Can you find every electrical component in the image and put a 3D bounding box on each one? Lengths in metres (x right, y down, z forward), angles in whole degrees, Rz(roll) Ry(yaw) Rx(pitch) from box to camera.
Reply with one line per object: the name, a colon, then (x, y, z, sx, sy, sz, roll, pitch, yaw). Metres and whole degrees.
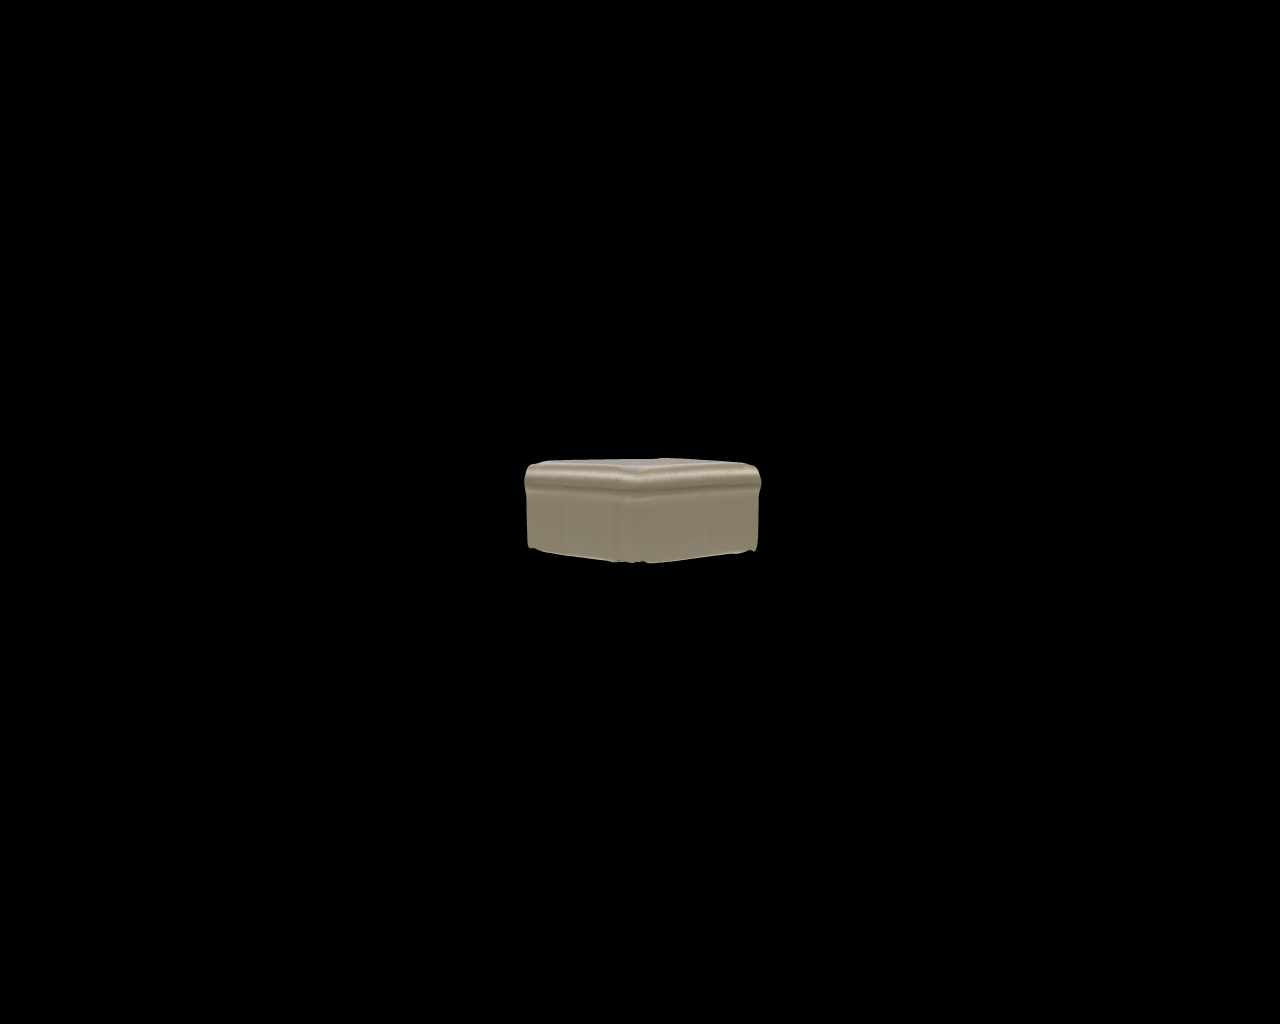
electrical component: (0.001, -0.003, 0.650, 0.109, 0.056, 0.109, -4, 6, -39)
